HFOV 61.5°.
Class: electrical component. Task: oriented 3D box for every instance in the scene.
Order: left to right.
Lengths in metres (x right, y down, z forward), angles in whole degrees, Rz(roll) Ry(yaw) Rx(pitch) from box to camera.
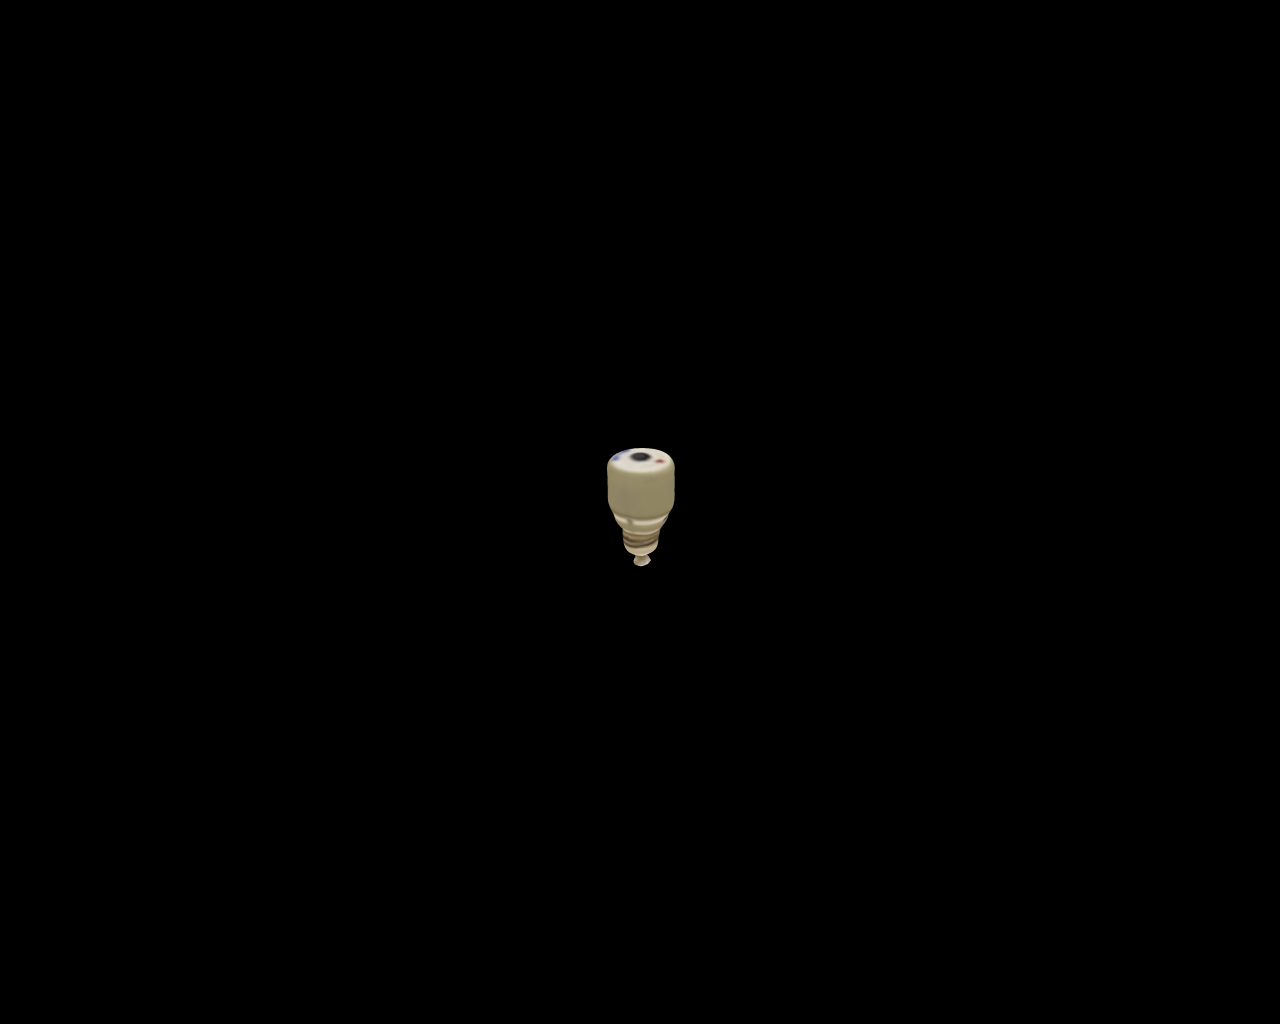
[{"bbox_3d":[0.001,-0.003,0.650,0.040,0.078,0.040,0,27,0],"label":"electrical component"}]
